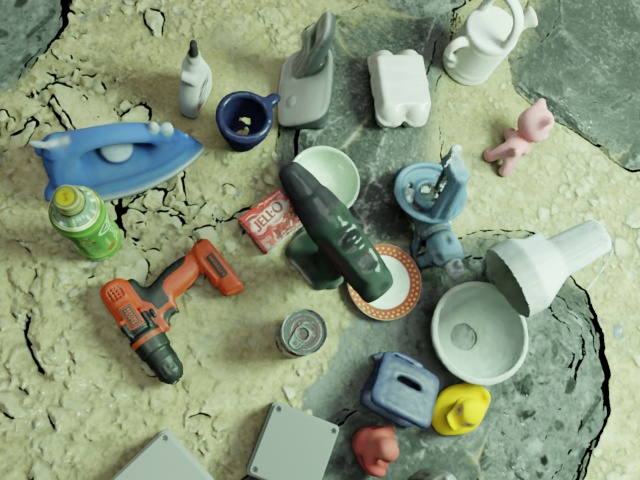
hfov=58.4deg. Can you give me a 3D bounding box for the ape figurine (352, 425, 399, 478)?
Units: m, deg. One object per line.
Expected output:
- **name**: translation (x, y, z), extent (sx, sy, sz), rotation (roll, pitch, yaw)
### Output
- **ape figurine**: translation (0.091, 0.316, 0.865), extent (0.076, 0.092, 0.078), rotation (39, 72, 1)

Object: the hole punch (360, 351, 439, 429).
- **hole punch**: translation (0.128, 0.231, 0.895), extent (0.108, 0.091, 0.101), rotation (27, 72, -3)

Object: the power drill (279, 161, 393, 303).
- **power drill**: translation (0.008, 0.003, 0.868), extent (0.076, 0.208, 0.229), rotation (-41, 86, -17)

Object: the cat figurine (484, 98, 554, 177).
- **cat figurine**: translation (0.372, -0.190, 1.038), extent (0.067, 0.117, 0.128), rotation (41, 72, 2)

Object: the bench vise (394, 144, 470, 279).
- **bench vise**: translation (0.204, -0.053, 0.916), extent (0.122, 0.219, 0.207), rotation (-32, 84, -17)

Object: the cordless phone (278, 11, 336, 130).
- **cordless phone**: translation (-0.014, -0.276, 0.948), extent (0.094, 0.185, 0.147), rotation (3, 75, -10)

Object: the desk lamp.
- **desk lamp**: translation (0.349, 0.040, 0.924), extent (0.203, 0.213, 0.118), rotation (-26, 82, -16)

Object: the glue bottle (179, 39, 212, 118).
- **glue bottle**: translation (-0.201, -0.265, 0.915), extent (0.037, 0.173, 0.078), rotation (20, 73, -5)

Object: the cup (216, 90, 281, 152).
- **cup**: translation (-0.118, -0.195, 0.954), extent (0.118, 0.095, 0.091), rotation (-39, 86, -17)

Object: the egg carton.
- **egg carton**: translation (0.142, -0.274, 1.039), extent (0.107, 0.069, 0.150), rotation (-5, 77, -12)

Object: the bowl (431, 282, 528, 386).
- **bowl**: translation (0.251, 0.156, 0.947), extent (0.167, 0.074, 0.167), rotation (3, 75, -10)

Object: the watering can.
- **watering can**: translation (0.309, -0.375, 1.033), extent (0.101, 0.194, 0.173), rotation (44, 72, 2)

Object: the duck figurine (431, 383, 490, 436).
- **duck figurine**: translation (0.233, 0.269, 0.909), extent (0.105, 0.086, 0.077), rotation (-28, 82, -16)

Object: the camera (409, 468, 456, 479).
- **camera**: translation (0.163, 0.434, 0.845), extent (0.137, 0.100, 0.143), rotation (-23, 81, -16)

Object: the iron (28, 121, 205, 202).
- **iron**: translation (-0.305, -0.143, 0.879), extent (0.259, 0.141, 0.118), rotation (-15, 79, -14)
